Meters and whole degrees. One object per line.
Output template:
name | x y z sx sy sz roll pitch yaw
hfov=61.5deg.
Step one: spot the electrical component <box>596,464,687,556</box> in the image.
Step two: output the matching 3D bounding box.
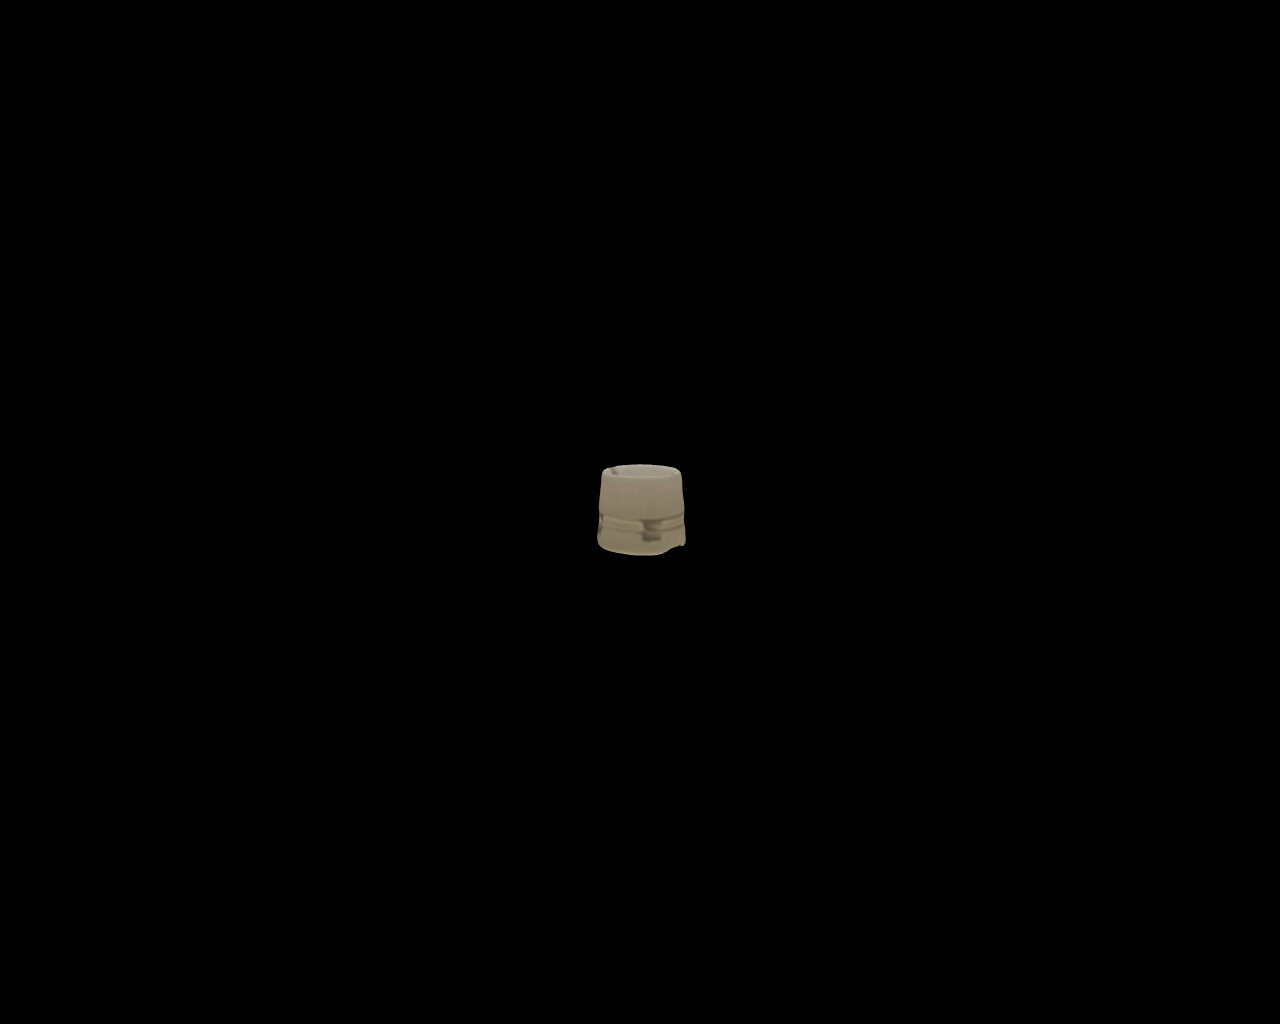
electrical component | 0.001 -0.003 0.650 0.055 0.047 0.055 0 11 0
